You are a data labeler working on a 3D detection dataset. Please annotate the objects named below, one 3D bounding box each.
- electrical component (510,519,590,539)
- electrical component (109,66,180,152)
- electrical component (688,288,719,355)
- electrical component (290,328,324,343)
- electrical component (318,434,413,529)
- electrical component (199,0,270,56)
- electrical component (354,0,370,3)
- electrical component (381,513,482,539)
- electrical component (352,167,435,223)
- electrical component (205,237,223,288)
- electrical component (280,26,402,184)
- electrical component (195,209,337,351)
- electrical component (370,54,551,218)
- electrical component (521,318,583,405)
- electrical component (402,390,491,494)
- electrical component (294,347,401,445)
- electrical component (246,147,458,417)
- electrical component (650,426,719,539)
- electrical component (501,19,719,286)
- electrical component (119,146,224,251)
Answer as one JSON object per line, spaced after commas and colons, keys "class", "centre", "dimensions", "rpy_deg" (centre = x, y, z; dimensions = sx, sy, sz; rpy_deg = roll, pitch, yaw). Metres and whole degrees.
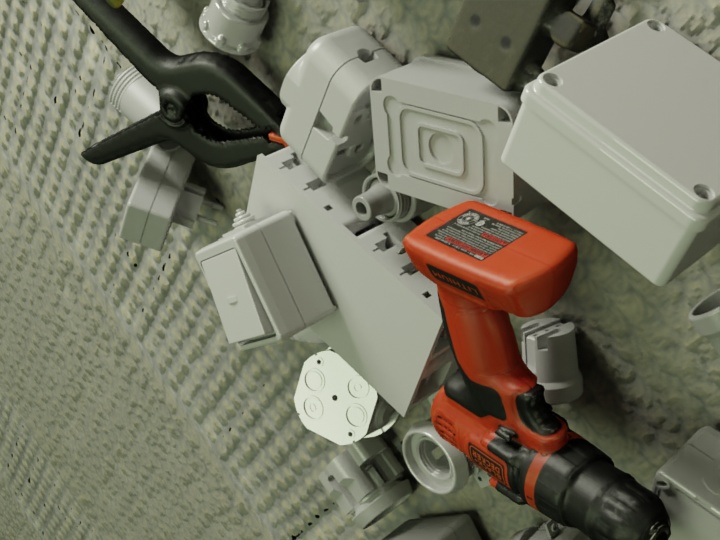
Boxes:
{"class": "electrical component", "centre": [0.138, 0.208, 0.767], "dimensions": [0.055, 0.048, 0.066], "rpy_deg": [-11, 104, 44]}
{"class": "electrical component", "centre": [-0.181, -0.141, 0.915], "dimensions": [0.081, 0.043, 0.043], "rpy_deg": [42, 139, 23]}
{"class": "electrical component", "centre": [0.208, 0.033, 0.582], "dimensions": [0.046, 0.040, 0.040], "rpy_deg": [55, 143, -2]}
{"class": "electrical component", "centre": [-0.036, 0.040, 0.865], "dimensions": [0.040, 0.040, 0.078], "rpy_deg": [59, 143, 3]}
{"class": "electrical component", "centre": [0.006, 0.176, 0.889], "dimensions": [0.057, 0.058, 0.078], "rpy_deg": [53, 142, 16]}
{"class": "electrical component", "centre": [-0.085, -0.190, 0.776], "dimensions": [0.048, 0.048, 0.062], "rpy_deg": [50, 135, 15]}
{"class": "electrical component", "centre": [0.005, -0.214, 0.650], "dimensions": [0.056, 0.050, 0.089], "rpy_deg": [34, 135, 31]}
{"class": "electrical component", "centre": [0.057, 0.235, 0.864], "dimensions": [0.096, 0.061, 0.061], "rpy_deg": [-23, 94, 52]}
{"class": "electrical component", "centre": [0.022, -0.052, 0.722], "dimensions": [0.043, 0.062, 0.043], "rpy_deg": [27, 131, 36]}
{"class": "electrical component", "centre": [-0.092, -0.003, 0.889], "dimensions": [0.078, 0.057, 0.058], "rpy_deg": [22, 128, 40]}
{"class": "electrical component", "centre": [-0.015, -0.115, 0.732], "dimensions": [0.059, 0.054, 0.095], "rpy_deg": [47, 140, 18]}
{"class": "electrical component", "centre": [-0.074, 0.004, 0.767], "dimensions": [0.062, 0.061, 0.096], "rpy_deg": [-18, 99, 52]}
{"class": "electrical component", "centre": [0.067, -0.082, 0.656], "dimensions": [0.113, 0.057, 0.078], "rpy_deg": [22, 128, 40]}
{"class": "electrical component", "centre": [0.123, 0.058, 0.696], "dimensions": [0.040, 0.040, 0.046], "rpy_deg": [11, 115, 45]}
{"class": "electrical component", "centre": [0.069, 0.127, 0.786], "dimensions": [0.078, 0.057, 0.058], "rpy_deg": [58, 143, 5]}
{"class": "electrical component", "centre": [-0.008, 0.095, 0.841], "dimensions": [0.080, 0.051, 0.080], "rpy_deg": [3, 97, 27]}
{"class": "electrical component", "centre": [0.000, 0.000, 0.782], "dimensions": [0.186, 0.060, 0.105], "rpy_deg": [42, 139, 24]}
{"class": "electrical component", "centre": [0.209, 0.149, 0.640], "dimensions": [0.062, 0.061, 0.096], "rpy_deg": [35, 142, 31]}
{"class": "electrical component", "centre": [0.147, -0.062, 0.535], "dimensions": [0.109, 0.109, 0.056], "rpy_deg": [43, 142, 23]}
{"class": "electrical component", "centre": [-0.155, -0.059, 0.921], "dimensions": [0.076, 0.083, 0.047], "rpy_deg": [20, 139, -9]}
